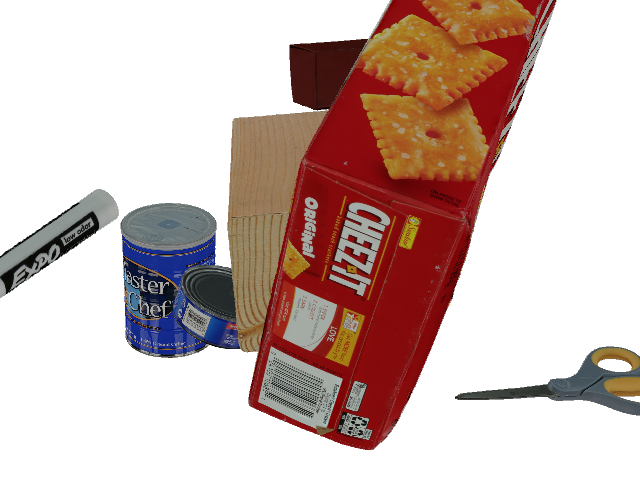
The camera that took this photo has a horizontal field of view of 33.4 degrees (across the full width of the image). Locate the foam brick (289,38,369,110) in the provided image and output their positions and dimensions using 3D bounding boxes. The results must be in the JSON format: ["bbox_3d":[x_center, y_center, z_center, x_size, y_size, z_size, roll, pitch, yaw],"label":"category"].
[{"bbox_3d":[0.019,-0.145,0.928,0.078,0.051,0.053,-8,20,-24],"label":"foam brick"}]

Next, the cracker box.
[{"bbox_3d":[0.045,-0.034,0.496,0.072,0.164,0.213,22,48,7],"label":"cracker box"}]

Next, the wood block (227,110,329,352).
[{"bbox_3d":[-0.012,-0.015,0.714,0.091,0.090,0.206,-4,23,-2],"label":"wood block"}]

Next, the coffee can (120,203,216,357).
[{"bbox_3d":[-0.166,0.043,1.177,0.103,0.140,0.103,2,27,-1],"label":"coffee can"}]

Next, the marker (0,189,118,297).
[{"bbox_3d":[-0.150,0.011,0.538,0.020,0.020,0.120,0,31,43],"label":"marker"}]

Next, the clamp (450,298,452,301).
[{"bbox_3d":[0.076,-0.011,1.106,0.164,0.210,0.036,-5,-36,-15],"label":"clamp"}]

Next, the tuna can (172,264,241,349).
[{"bbox_3d":[-0.087,0.059,0.947,0.086,0.034,0.086,18,26,-9],"label":"tuna can"}]

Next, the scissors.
[{"bbox_3d":[0.210,0.118,0.925,0.201,0.016,0.096,6,28,-4],"label":"scissors"}]
